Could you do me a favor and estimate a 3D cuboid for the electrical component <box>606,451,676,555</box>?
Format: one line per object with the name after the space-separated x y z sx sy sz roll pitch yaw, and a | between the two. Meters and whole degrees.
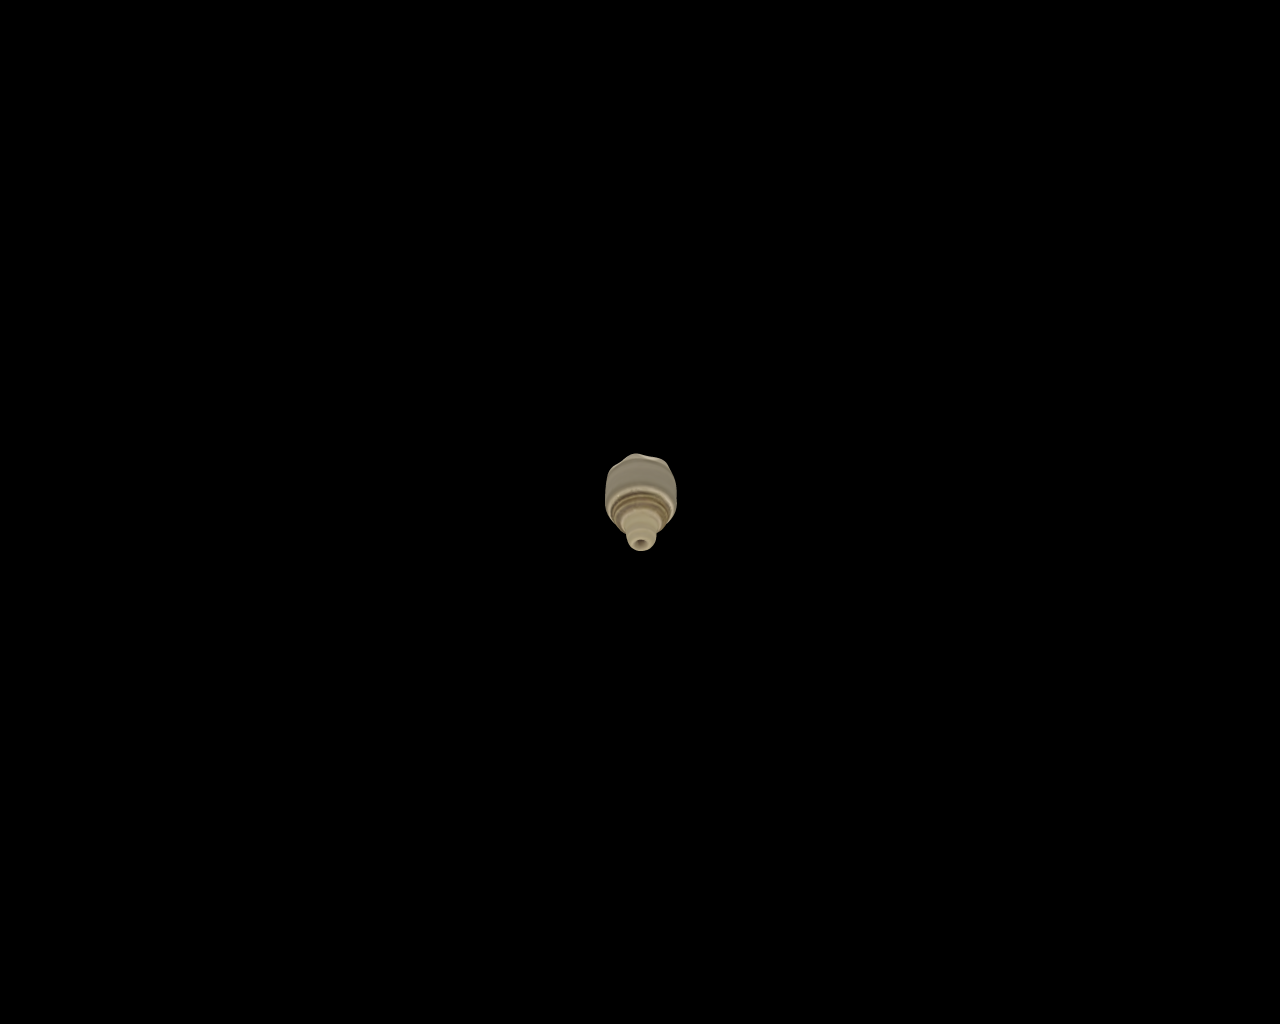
0.001 -0.003 0.650 0.043 0.062 0.043 0 -43 0 | electrical component
